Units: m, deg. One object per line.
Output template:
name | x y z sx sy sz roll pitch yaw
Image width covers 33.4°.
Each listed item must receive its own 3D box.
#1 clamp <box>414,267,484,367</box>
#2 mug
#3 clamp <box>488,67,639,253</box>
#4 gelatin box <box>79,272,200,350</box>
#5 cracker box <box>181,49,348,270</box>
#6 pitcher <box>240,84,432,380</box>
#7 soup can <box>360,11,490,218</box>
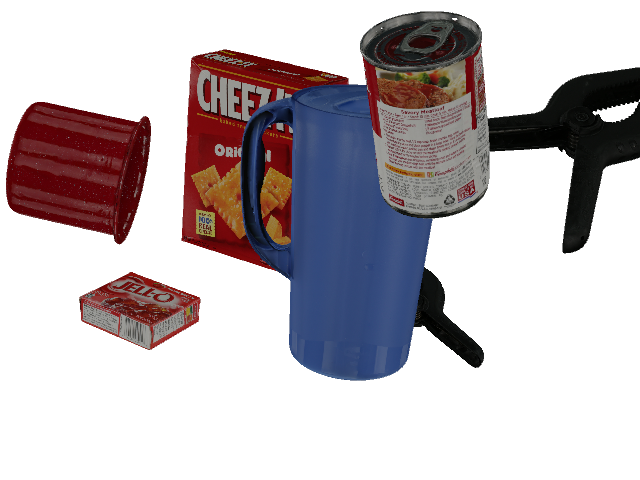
clamp | 0.114 0.082 1.177 0.120 0.171 0.039 5 -43 -5
mug | -0.170 -0.055 0.767 0.081 0.093 0.117 12 20 -1
clamp | 0.208 -0.076 0.841 0.209 0.036 0.165 -26 50 -19
gelatin box | -0.171 0.064 1.008 0.089 0.030 0.073 19 27 28
cracker box | -0.065 -0.083 1.152 0.164 0.214 0.072 18 25 27
pitcher | 0.023 -0.009 0.917 0.149 0.243 0.144 22 25 40
soup can | 0.063 -0.073 0.622 0.068 0.102 0.068 -7 36 5
